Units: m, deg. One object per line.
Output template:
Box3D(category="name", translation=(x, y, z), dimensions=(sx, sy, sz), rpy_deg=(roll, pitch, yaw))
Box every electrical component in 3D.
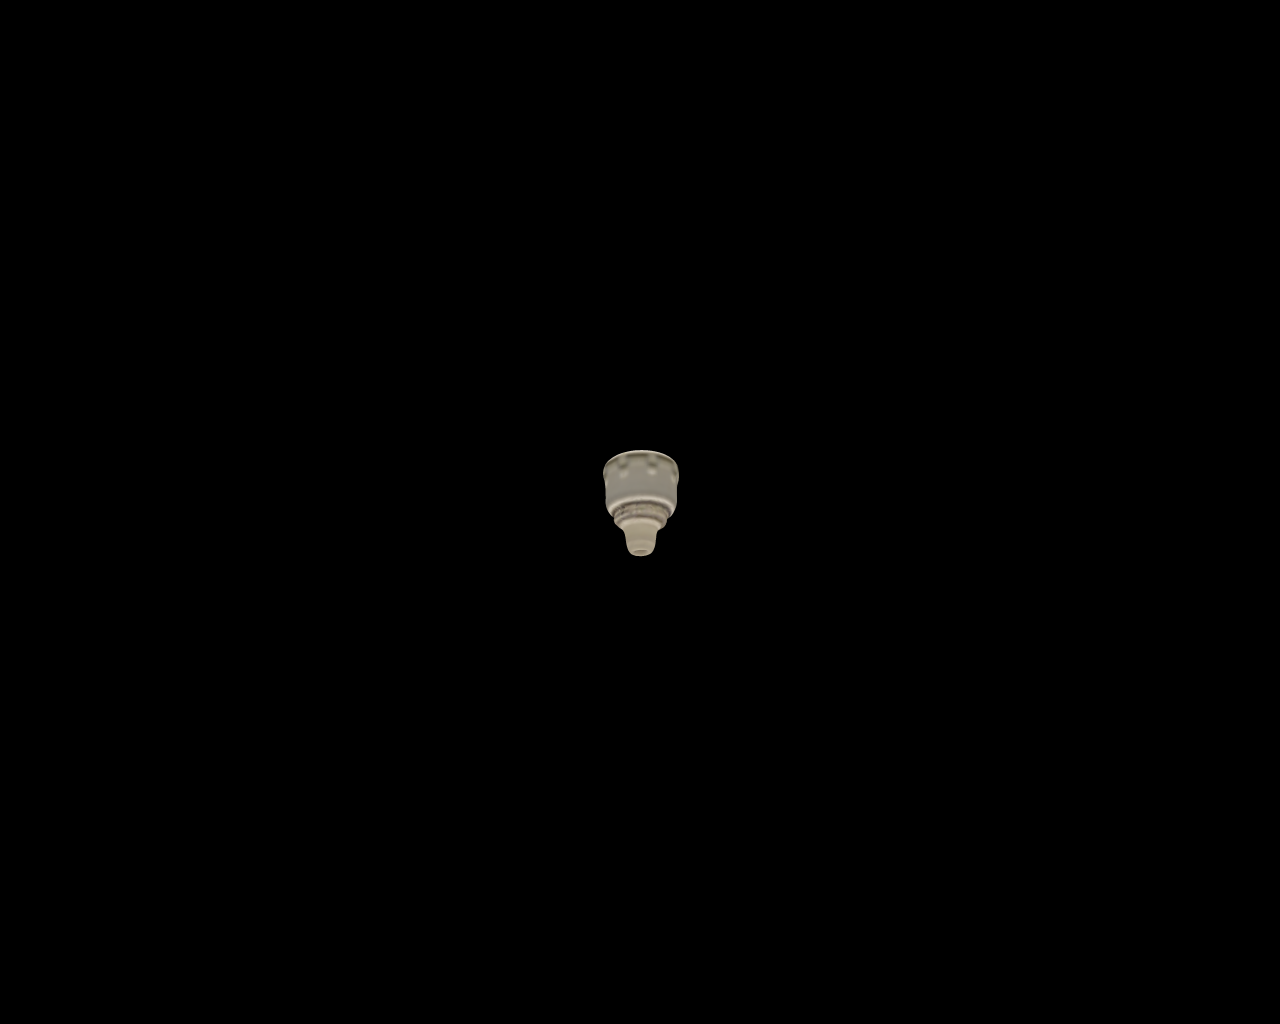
Box3D(category="electrical component", translation=(0.001, -0.003, 0.650), dimensions=(0.048, 0.062, 0.048), rpy_deg=(0, -25, 0))
